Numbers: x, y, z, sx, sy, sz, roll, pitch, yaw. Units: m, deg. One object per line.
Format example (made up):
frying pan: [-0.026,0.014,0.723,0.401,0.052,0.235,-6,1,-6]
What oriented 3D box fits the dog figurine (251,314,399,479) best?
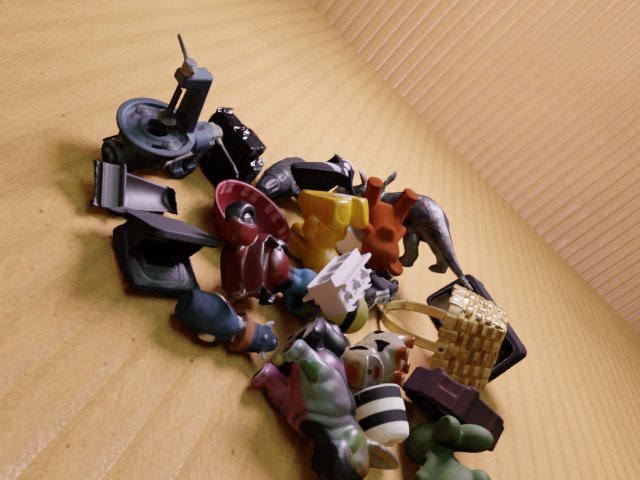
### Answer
dog figurine: [0.018,0.231,0.746,0.219,0.108,0.191,52,24,1]

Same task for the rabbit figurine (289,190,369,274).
rabbit figurine: [-0.002,-0.003,1.002,0.163,0.173,0.122,7,14,23]

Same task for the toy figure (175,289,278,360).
toy figure: [-0.125,0.117,0.743,0.154,0.064,0.058,35,-8,-32]

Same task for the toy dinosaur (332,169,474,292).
toy dinosaur: [0.210,-0.044,1.229,0.131,0.192,0.405,-8,25,-45]

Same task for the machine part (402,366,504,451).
machine part: [0.227,0.285,0.920,0.179,0.056,0.179,35,-18,13]

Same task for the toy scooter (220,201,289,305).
toy scooter: [-0.096,0.041,0.778,0.183,0.075,0.135,60,25,-57]

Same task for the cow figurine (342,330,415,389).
cow figurine: [0.083,0.194,0.890,0.127,0.085,0.195,7,4,18]

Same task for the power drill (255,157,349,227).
power drill: [-0.034,-0.082,1.135,0.207,0.086,0.232,34,26,-8]

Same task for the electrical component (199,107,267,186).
electrical component: [-0.167,-0.161,0.996,0.134,0.115,0.058,49,29,9]

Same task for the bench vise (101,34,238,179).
bench vise: [-0.219,-0.184,0.838,0.223,0.240,0.129,-11,63,-41]

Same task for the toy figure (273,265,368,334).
toy figure: [0.002,0.104,0.905,0.180,0.089,0.082,36,58,-28]

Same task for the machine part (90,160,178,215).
machine part: [-0.271,-0.070,0.790,0.138,0.039,0.084,16,62,-52]

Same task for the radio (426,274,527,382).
radio: [0.360,0.201,1.238,0.073,0.131,0.230,25,32,-57]

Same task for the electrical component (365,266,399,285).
electrical component: [0.132,0.066,1.177,0.102,0.078,0.045,48,48,10]

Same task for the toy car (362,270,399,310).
toy car: [0.092,0.101,1.061,0.074,0.056,0.201,32,15,25]

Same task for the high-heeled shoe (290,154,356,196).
high-heeled shoe: [0.003,-0.155,1.111,0.248,0.086,0.145,22,36,-54]

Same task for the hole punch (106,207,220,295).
hole punch: [-0.217,0.015,0.738,0.142,0.092,0.116,10,14,-46]

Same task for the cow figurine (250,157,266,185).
cow figurine: [-0.163,-0.175,1.081,0.167,0.068,0.098,55,22,14]

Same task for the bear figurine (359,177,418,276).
bear figurine: [0.130,-0.026,1.100,0.120,0.131,0.196,19,29,-4]

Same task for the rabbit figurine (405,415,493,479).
rabbit figurine: [0.178,0.335,0.810,0.121,0.159,0.170,23,19,-21]
